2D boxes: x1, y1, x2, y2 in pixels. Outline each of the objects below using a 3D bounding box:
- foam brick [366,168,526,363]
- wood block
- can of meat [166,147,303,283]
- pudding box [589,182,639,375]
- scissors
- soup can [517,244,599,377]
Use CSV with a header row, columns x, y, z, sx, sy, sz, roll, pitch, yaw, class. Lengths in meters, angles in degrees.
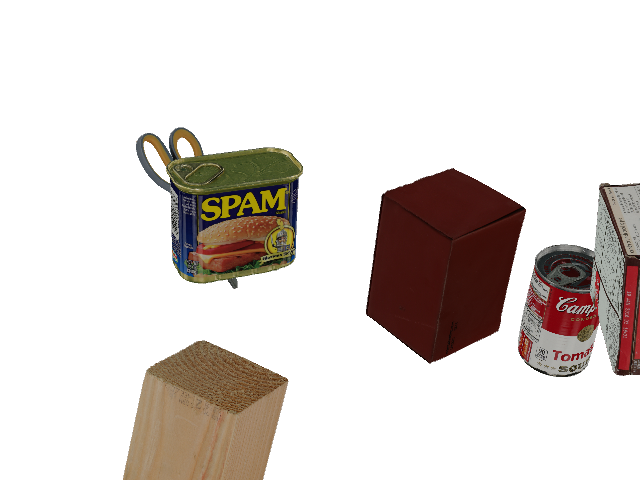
x,y,z,sx,sy,sz,roll,pitch,yaw,class
0.061,0.012,0.540,0.052,0.078,0.051,-20,42,-34,foam brick
-0.107,0.202,0.896,0.090,0.206,0.090,22,21,20,wood block
-0.067,-0.019,0.831,0.102,0.084,0.057,-9,31,-21,can of meat
0.208,0.023,0.712,0.039,0.090,0.113,0,28,4,pudding box
-0.136,-0.048,1.235,0.016,0.201,0.096,-24,20,43,scissors
0.219,0.064,0.964,0.068,0.102,0.068,3,35,-2,soup can
